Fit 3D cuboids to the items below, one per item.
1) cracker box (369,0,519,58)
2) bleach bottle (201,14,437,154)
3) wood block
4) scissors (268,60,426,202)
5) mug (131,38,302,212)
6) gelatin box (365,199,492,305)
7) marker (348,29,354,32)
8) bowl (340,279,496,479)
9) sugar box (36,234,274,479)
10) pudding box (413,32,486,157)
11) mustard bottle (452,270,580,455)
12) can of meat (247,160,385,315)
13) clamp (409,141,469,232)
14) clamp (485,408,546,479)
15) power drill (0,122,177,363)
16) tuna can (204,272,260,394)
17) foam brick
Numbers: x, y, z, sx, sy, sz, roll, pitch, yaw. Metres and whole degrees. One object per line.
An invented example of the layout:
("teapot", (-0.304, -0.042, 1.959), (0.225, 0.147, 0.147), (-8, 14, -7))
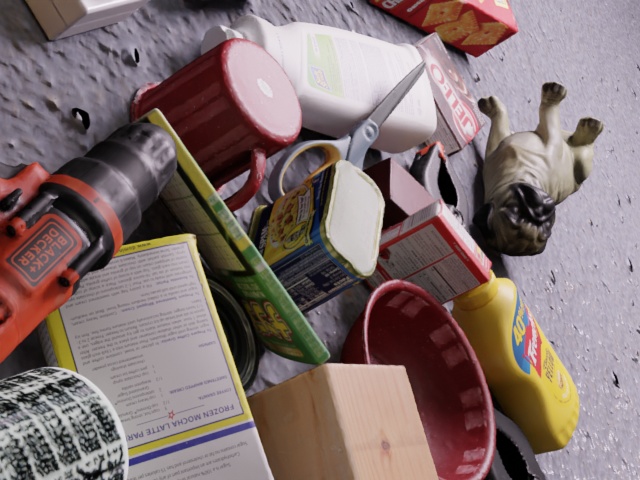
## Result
("cracker box", (0.122, -0.313, 1.185), (0.213, 0.072, 0.164), (14, 55, -50))
("bleach bottle", (-0.002, -0.139, 0.883), (0.250, 0.068, 0.102), (9, 61, -50))
("wood block", (0.023, 0.187, 0.643), (0.090, 0.090, 0.206), (10, 59, -51))
("scissors", (0.038, -0.065, 0.861), (0.201, 0.016, 0.096), (-33, 109, -36))
("mug", (-0.065, -0.074, 0.721), (0.093, 0.082, 0.117), (23, 49, -47))
("gelatin box", (0.080, 0.018, 0.854), (0.073, 0.089, 0.030), (49, 30, -20))
("marker", (0.061, -0.151, 1.023), (0.121, 0.020, 0.020), (48, 34, -22))
("bowl", (0.063, 0.113, 0.789), (0.162, 0.055, 0.162), (35, 41, -37))
("sugar box", (-0.088, 0.090, 0.566), (0.093, 0.048, 0.176), (-13, 78, -24))
("pudding box", (0.118, -0.146, 1.083), (0.113, 0.039, 0.089), (58, 32, -8))
("mustard bottle", (0.162, 0.091, 0.923), (0.191, 0.058, 0.096), (56, 33, -27))
("can of meat", (-0.005, 0.001, 0.749), (0.057, 0.084, 0.102), (41, 36, -25))
("clamp", (0.118, -0.006, 0.980), (0.120, 0.039, 0.171), (37, 45, -45))
("clamp", (0.174, 0.213, 0.893), (0.210, 0.036, 0.164), (59, 30, -4))
("power drill", (-0.175, -0.049, 0.515), (0.187, 0.057, 0.184), (44, 47, -8))
("tuna can", (-0.076, 0.062, 0.647), (0.086, 0.034, 0.086), (35, 41, -37))
("foam brick", (0.061, -0.020, 0.892), (0.078, 0.053, 0.051), (39, 38, -32))
